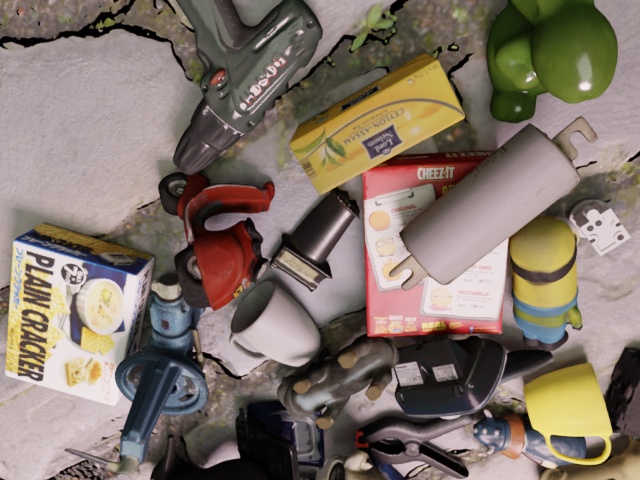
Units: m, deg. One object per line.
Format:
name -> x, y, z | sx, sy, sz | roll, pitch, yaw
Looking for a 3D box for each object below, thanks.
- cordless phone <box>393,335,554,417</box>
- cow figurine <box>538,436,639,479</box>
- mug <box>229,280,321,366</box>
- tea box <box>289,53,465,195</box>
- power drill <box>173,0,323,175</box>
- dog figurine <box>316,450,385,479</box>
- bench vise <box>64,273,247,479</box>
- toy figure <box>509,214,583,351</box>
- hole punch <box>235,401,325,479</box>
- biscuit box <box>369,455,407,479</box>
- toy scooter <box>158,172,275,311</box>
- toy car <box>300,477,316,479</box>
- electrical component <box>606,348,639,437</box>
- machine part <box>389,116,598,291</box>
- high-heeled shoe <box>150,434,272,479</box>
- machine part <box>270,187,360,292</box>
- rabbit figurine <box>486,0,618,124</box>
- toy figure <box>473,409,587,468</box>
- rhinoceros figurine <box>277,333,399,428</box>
cordless phone -> 0.198, 0.164, 0.693 | 0.146, 0.184, 0.088 | -30, 68, 52
cow figurine -> 0.406, 0.335, 0.750 | 0.195, 0.085, 0.127 | -15, 117, 12
mug -> -0.059, 0.123, 0.701 | 0.107, 0.081, 0.109 | 40, 107, -21
tea box -> 0.058, -0.126, 0.578 | 0.170, 0.098, 0.068 | -27, 108, 13
power drill -> -0.129, -0.206, 0.570 | 0.232, 0.086, 0.207 | -35, 102, 16
dog figurine -> 0.090, 0.373, 0.726 | 0.190, 0.121, 0.172 | 17, 114, -18
bench vise -> -0.192, 0.162, 0.653 | 0.129, 0.241, 0.223 | 19, 129, -7
toy figure -> 0.267, 0.053, 0.634 | 0.082, 0.089, 0.179 | -3, 117, 15
hole punch -> -0.056, 0.293, 0.777 | 0.116, 0.092, 0.142 | 12, 119, 33
biscuit box -> 0.120, 0.405, 0.811 | 0.059, 0.063, 0.202 | -40, 104, 16
toy scooter -> -0.107, -0.012, 0.626 | 0.135, 0.184, 0.075 | -13, 155, -12
toy car -> -0.020, 0.417, 0.816 | 0.162, 0.109, 0.103 | 31, 88, 4
electrical component -> 0.448, 0.197, 0.701 | 0.115, 0.058, 0.134 | 9, 113, -1
machine part -> 0.167, -0.033, 0.543 | 0.243, 0.079, 0.079 | -42, 104, 17
high-heeled shoe -> -0.152, 0.375, 0.770 | 0.249, 0.086, 0.145 | 20, 117, 31
machine part -> -0.001, -0.002, 0.667 | 0.084, 0.039, 0.138 | 34, 113, 0
rabbit figurine -> 0.227, -0.186, 0.498 | 0.121, 0.170, 0.158 | -9, 112, 8
toy figure -> 0.285, 0.276, 0.743 | 0.155, 0.064, 0.057 | 8, 127, 0
rhinoceros figurine -> 0.014, 0.178, 0.698 | 0.190, 0.112, 0.073 | -37, 98, 30
